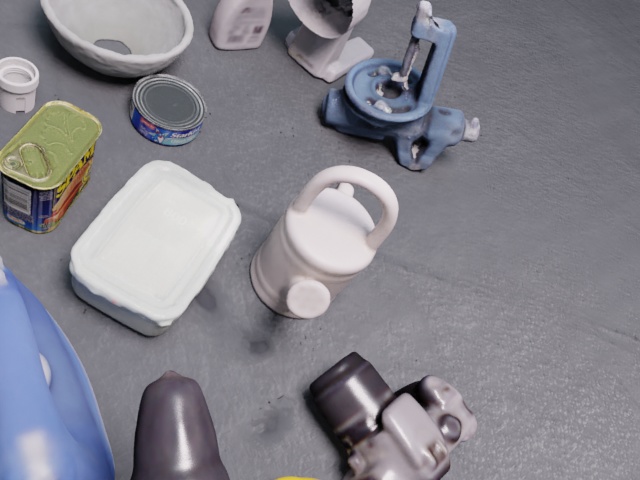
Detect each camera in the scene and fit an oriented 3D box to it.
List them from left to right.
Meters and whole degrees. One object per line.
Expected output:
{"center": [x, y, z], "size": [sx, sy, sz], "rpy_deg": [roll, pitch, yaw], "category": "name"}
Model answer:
{"center": [0.067, 0.169, 0.557], "size": [0.143, 0.100, 0.136], "rpy_deg": [-28, 76, -38], "category": "camera"}

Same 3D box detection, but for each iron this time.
{"center": [-0.227, 0.096, 0.419], "size": [0.119, 0.141, 0.258], "rpy_deg": [-13, 67, -34], "category": "iron"}

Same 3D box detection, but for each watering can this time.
{"center": [0.007, 0.003, 0.572], "size": [0.101, 0.193, 0.173], "rpy_deg": [10, 56, -23], "category": "watering can"}

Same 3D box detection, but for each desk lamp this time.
{"center": [0.029, -0.331, 0.790], "size": [0.118, 0.213, 0.204], "rpy_deg": [44, 50, 4], "category": "desk lamp"}

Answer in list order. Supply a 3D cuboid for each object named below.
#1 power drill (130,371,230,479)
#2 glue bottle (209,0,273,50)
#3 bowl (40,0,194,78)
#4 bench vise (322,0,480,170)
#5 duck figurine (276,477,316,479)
{"center": [-0.100, 0.223, 0.361], "size": [0.076, 0.208, 0.229], "rpy_deg": [-2, 61, -29], "category": "power drill"}
{"center": [-0.088, -0.326, 0.750], "size": [0.078, 0.173, 0.037], "rpy_deg": [-15, 67, -34], "category": "glue bottle"}
{"center": [-0.241, -0.250, 0.682], "size": [0.168, 0.074, 0.167], "rpy_deg": [14, 54, -20], "category": "bowl"}
{"center": [0.132, -0.205, 0.759], "size": [0.208, 0.219, 0.121], "rpy_deg": [5, 58, -26], "category": "bench vise"}
{"center": [-0.016, 0.235, 0.479], "size": [0.105, 0.086, 0.077], "rpy_deg": [-10, 65, -33], "category": "duck figurine"}
